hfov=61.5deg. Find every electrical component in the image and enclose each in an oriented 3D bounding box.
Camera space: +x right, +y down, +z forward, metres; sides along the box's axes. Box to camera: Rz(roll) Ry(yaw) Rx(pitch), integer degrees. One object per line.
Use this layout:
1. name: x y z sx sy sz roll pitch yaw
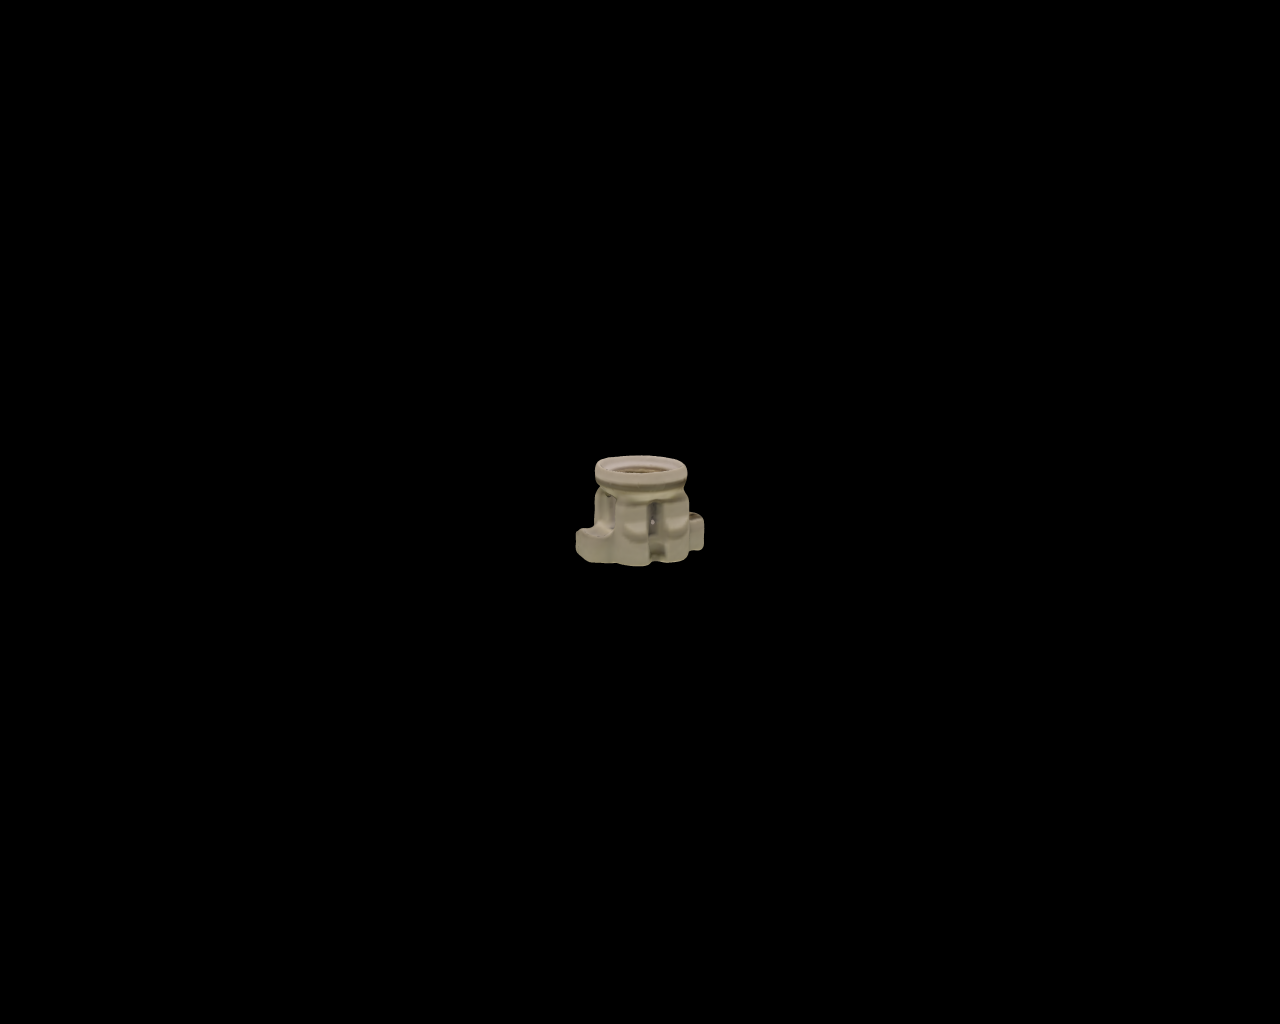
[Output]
1. electrical component: 0.001 -0.003 0.650 0.078 0.057 0.058 -6 16 -22
